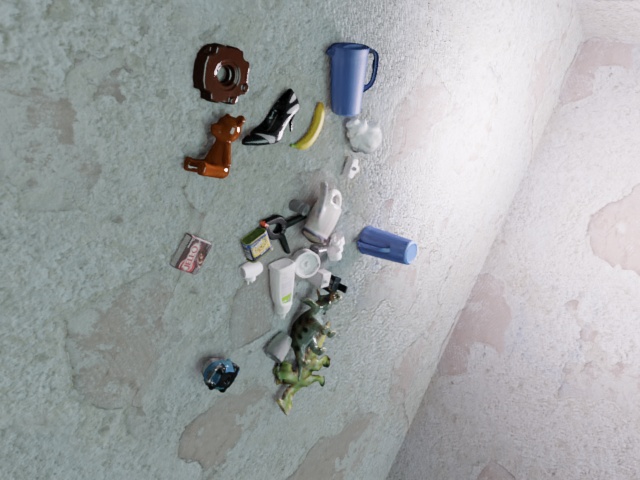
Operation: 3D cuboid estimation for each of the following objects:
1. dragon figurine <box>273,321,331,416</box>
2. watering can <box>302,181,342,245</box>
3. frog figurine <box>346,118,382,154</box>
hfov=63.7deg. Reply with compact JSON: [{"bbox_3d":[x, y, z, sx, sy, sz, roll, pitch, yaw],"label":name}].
[{"bbox_3d":[-0.089,0.540,2.197,0.242,0.123,0.410,11,92,-43],"label":"dragon figurine"},{"bbox_3d":[0.006,-0.097,1.927,0.225,0.104,0.345,-64,164,-3],"label":"watering can"},{"bbox_3d":[0.170,-0.412,1.987,0.138,0.125,0.156,-36,149,-5],"label":"frog figurine"}]
